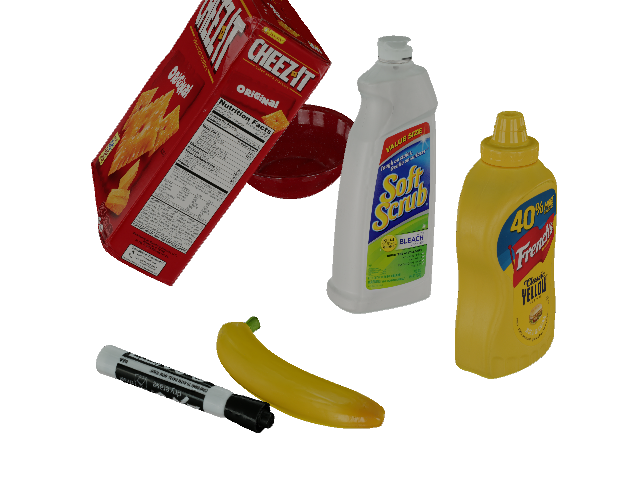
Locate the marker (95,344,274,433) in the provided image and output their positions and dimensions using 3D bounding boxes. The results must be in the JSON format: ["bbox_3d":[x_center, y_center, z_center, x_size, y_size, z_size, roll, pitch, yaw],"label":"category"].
[{"bbox_3d":[-0.082,0.090,0.647,0.121,0.020,0.020,16,6,22],"label":"marker"}]

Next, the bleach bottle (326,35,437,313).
[{"bbox_3d":[0.058,-0.062,0.993,0.102,0.251,0.068,-10,23,-24],"label":"bleach bottle"}]

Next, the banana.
[{"bbox_3d":[-0.032,0.105,0.860,0.069,0.037,0.198,-20,32,-28],"label":"banana"}]

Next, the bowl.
[{"bbox_3d":[-0.034,-0.096,1.238,0.162,0.055,0.162,-2,37,1],"label":"bowl"}]

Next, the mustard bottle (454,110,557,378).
[{"bbox_3d":[0.138,-0.001,0.785,0.058,0.192,0.096,18,30,41],"label":"mustard bottle"}]

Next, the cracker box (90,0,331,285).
[{"bbox_3d":[-0.096,-0.096,0.838,0.072,0.214,0.164,29,18,-27],"label":"cracker box"}]
